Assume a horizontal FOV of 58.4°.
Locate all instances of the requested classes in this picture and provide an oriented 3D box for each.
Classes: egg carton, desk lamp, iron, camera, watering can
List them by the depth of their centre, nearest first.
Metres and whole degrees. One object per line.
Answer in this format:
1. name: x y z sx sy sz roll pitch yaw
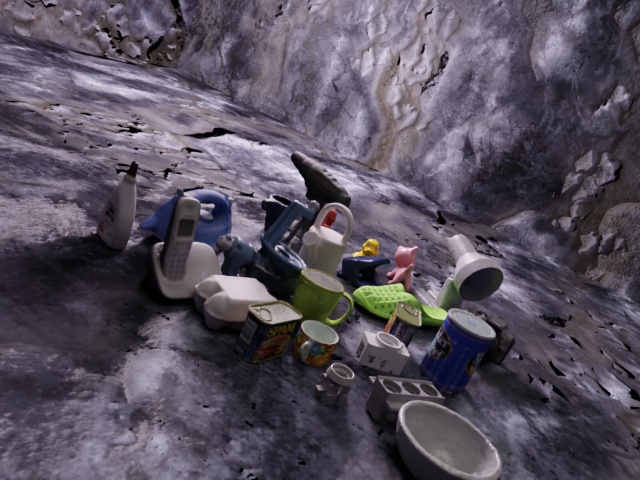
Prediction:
1. egg carton: -0.149 0.116 1.034 0.151 0.069 0.107 9 23 -41
2. iron: -0.257 -0.054 1.265 0.118 0.141 0.259 31 19 21
3. watering can: 0.014 0.006 1.362 0.101 0.194 0.173 25 17 3
4. camera: 0.383 0.225 1.367 0.142 0.101 0.137 33 19 26
5. desk lamp: 0.355 0.105 1.492 0.118 0.213 0.202 15 20 -28

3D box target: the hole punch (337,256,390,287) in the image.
1. hole punch: 0.113 0.067 1.486 0.100 0.091 0.109 34 20 29

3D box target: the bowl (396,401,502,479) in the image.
1. bowl: 0.179 0.323 0.856 0.167 0.075 0.167 22 17 -7

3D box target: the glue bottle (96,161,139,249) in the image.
1. glue bottle: -0.381 -0.073 1.103 0.078 0.173 0.037 36 21 32

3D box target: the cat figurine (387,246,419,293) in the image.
1. cat figurine: 0.239 0.070 1.602 0.067 0.118 0.128 22 17 -7

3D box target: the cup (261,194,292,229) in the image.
1. cup: -0.123 -0.066 1.558 0.118 0.095 0.091 4 26 -48

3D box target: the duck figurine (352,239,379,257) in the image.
1. duck figurine: 0.137 0.037 1.615 0.077 0.086 0.104 25 17 3

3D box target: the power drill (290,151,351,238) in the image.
1. power drill: -0.028 -0.117 1.642 0.229 0.208 0.076 32 19 24

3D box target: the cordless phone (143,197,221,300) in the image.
1. cordless phone: -0.229 0.013 1.033 0.094 0.185 0.148 34 20 30

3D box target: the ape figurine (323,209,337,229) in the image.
1. ape figurine: 0.021 -0.053 1.715 0.076 0.092 0.078 28 18 13

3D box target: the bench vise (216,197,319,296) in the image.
1. bench vise: -0.094 0.011 1.162 0.208 0.220 0.121 5 25 -46
